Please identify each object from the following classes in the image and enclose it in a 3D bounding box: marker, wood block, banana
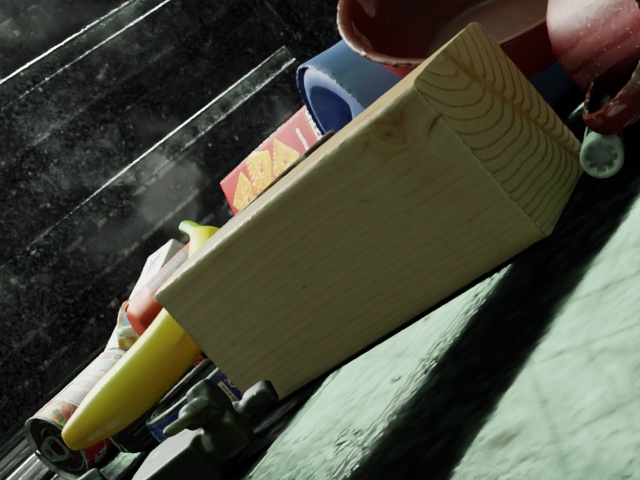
[{"bbox_3d":[0.138,-0.057,0.516,0.020,0.020,0.121,-38,6,26],"label":"marker"},{"bbox_3d":[0.021,-0.006,0.547,0.206,0.091,0.090,-37,7,38],"label":"wood block"},{"bbox_3d":[-0.094,0.054,0.680,0.070,0.037,0.197,-19,31,37],"label":"banana"}]

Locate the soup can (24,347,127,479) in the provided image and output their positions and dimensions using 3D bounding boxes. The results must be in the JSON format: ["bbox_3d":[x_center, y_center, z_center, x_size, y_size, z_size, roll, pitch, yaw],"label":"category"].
[{"bbox_3d":[-0.194,0.148,0.918,0.069,0.068,0.102,-35,8,46],"label":"soup can"}]

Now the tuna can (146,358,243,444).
[{"bbox_3d":[-0.061,0.092,0.632,0.086,0.034,0.086,-41,6,4],"label":"tuna can"}]

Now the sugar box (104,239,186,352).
[{"bbox_3d":[-0.178,0.092,1.070,0.093,0.048,0.176,-29,33,62],"label":"sugar box"}]

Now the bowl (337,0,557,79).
[{"bbox_3d":[0.093,-0.132,0.598,0.162,0.055,0.162,-18,41,16],"label":"bowl"}]

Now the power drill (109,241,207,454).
[{"bbox_3d":[-0.092,0.065,0.788,0.184,0.057,0.188,-42,20,-9],"label":"power drill"}]

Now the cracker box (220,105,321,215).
[{"bbox_3d":[0.014,-0.095,1.164,0.163,0.072,0.214,-19,-10,-39],"label":"cracker box"}]

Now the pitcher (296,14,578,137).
[{"bbox_3d":[0.109,-0.132,0.723,0.242,0.149,0.145,-39,-23,-11],"label":"pitcher"}]

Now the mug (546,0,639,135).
[{"bbox_3d":[0.145,-0.095,0.456,0.117,0.093,0.082,-64,7,-15],"label":"mug"}]

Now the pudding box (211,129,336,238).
[{"bbox_3d":[-0.005,0.001,0.670,0.113,0.090,0.039,-43,4,-6],"label":"pudding box"}]
